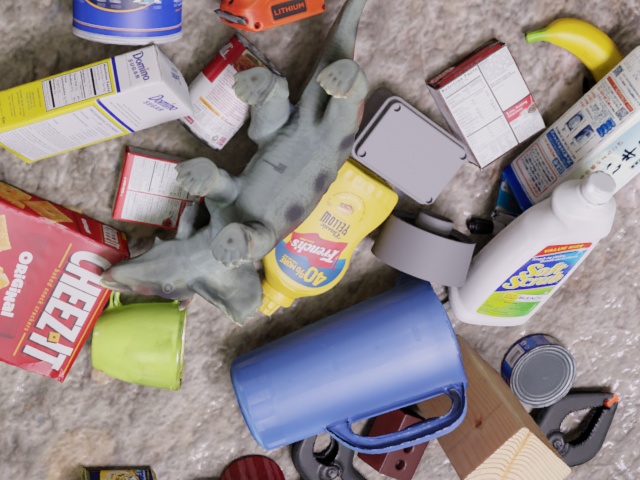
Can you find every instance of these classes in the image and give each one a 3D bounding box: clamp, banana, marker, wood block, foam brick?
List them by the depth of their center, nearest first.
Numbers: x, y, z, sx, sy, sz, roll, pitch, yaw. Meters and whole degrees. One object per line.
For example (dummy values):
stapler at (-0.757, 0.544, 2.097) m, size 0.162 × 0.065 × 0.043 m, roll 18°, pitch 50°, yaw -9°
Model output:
banana at (0.303, -0.177, 1.162) m, size 0.070 × 0.037 × 0.197 m, roll -35°, pitch 116°, yaw 22°
wood block at (0.182, 0.207, 1.198) m, size 0.091 × 0.206 × 0.090 m, roll -44°, pitch 115°, yaw 7°
marker at (0.225, -0.012, 1.220) m, size 0.121 × 0.020 × 0.020 m, roll 4°, pitch 111°, yaw -15°
foam brick at (0.091, 0.237, 1.262) m, size 0.052 × 0.051 × 0.078 m, roll 25°, pitch 88°, yaw -32°
clamp at (0.018, 0.274, 1.281) m, size 0.120 × 0.039 × 0.171 m, roll -11°, pitch 113°, yaw -25°
clamp at (0.277, 0.245, 1.317) m, size 0.210 × 0.036 × 0.164 m, roll -41°, pitch 98°, yaw -10°

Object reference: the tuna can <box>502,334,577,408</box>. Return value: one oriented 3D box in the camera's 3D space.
tuna can at (0.265, 0.158, 1.293) m, size 0.086 × 0.034 × 0.086 m, roll -5°, pitch 113°, yaw -12°

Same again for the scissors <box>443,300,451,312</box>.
scissors at (0.080, 0.105, 1.236) m, size 0.096 × 0.016 × 0.202 m, roll 38°, pitch 99°, yaw -24°

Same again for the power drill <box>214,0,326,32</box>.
power drill at (-0.039, -0.301, 0.997) m, size 0.184 × 0.057 × 0.188 m, roll -24°, pitch 124°, yaw -31°

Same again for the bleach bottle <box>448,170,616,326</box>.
bleach bottle at (0.229, 0.007, 1.129) m, size 0.102 × 0.068 × 0.251 m, roll 6°, pitch 148°, yaw -16°

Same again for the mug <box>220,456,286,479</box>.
mug at (-0.086, 0.306, 1.244) m, size 0.117 × 0.081 × 0.093 m, roll 6°, pitch 111°, yaw -16°

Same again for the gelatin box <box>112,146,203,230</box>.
gelatin box at (-0.164, -0.052, 1.104) m, size 0.089 × 0.030 × 0.073 m, roll 10°, pitch 108°, yaw -18°

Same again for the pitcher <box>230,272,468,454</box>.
pitcher at (0.034, 0.148, 1.158) m, size 0.243 × 0.149 × 0.145 m, roll -21°, pitch 111°, yaw 1°

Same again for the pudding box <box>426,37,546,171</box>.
pudding box at (0.179, -0.145, 1.142) m, size 0.090 × 0.039 × 0.113 m, roll -33°, pitch 114°, yaw 1°

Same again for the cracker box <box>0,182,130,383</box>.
cracker box at (-0.324, 0.033, 1.078) m, size 0.213 × 0.072 × 0.164 m, roll 25°, pitch 105°, yaw -22°

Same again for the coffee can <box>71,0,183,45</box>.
coffee can at (-0.175, -0.258, 0.974) m, size 0.102 × 0.103 × 0.140 m, roll 0°, pitch 112°, yaw -14°

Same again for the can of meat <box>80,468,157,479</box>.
can of meat at (-0.224, 0.300, 1.199) m, size 0.083 × 0.102 × 0.057 m, roll 1°, pitch 110°, yaw -17°

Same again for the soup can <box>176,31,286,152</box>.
soup can at (-0.092, -0.146, 1.060) m, size 0.068 × 0.068 × 0.102 m, roll 39°, pitch 100°, yaw -24°

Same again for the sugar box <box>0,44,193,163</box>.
sugar box at (-0.217, -0.127, 1.004) m, size 0.176 × 0.093 × 0.048 m, roll -17°, pitch 75°, yaw 7°

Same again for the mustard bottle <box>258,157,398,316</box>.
mustard bottle at (-0.007, 0.002, 1.148) m, size 0.096 × 0.058 × 0.192 m, roll 32°, pitch 102°, yaw -19°
